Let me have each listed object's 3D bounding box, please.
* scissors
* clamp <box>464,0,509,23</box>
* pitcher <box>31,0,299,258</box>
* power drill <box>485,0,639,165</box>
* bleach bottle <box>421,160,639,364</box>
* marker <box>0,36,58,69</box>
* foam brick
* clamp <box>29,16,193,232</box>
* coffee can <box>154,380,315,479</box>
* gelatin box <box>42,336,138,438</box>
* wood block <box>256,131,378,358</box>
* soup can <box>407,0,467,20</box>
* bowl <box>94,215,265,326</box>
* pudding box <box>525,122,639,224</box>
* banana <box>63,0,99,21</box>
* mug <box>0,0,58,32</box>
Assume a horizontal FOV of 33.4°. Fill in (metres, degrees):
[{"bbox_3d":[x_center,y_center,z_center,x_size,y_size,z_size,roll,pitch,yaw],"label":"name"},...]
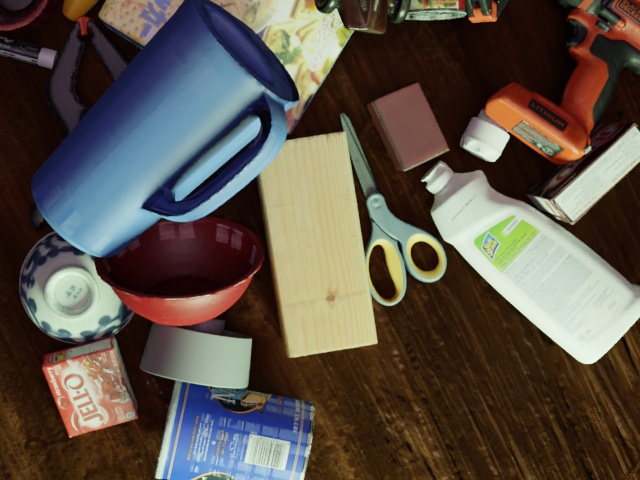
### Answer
[{"bbox_3d":[0.076,-0.034,1.091,0.096,0.016,0.202,-6,96,-5],"label":"scissors"},{"bbox_3d":[0.161,-0.299,1.024,0.120,0.039,0.171,19,79,-36],"label":"clamp"},{"bbox_3d":[-0.141,-0.089,0.958,0.243,0.149,0.145,-42,104,17],"label":"pitcher"},{"bbox_3d":[0.243,-0.184,1.049,0.184,0.057,0.187,36,78,0],"label":"power drill"},{"bbox_3d":[0.209,0.008,1.082,0.251,0.068,0.102,43,90,-4],"label":"bleach bottle"},{"bbox_3d":[-0.319,-0.192,1.047,0.121,0.020,0.020,14,94,-5],"label":"marker"},{"bbox_3d":[0.087,-0.114,1.066,0.051,0.053,0.078,-26,98,-1],"label":"foam brick"},{"bbox_3d":[-0.207,-0.113,1.053,0.164,0.036,0.210,-1,98,-5],"label":"clamp"},{"bbox_3d":[-0.084,0.197,1.057,0.140,0.103,0.103,12,94,-5],"label":"coffee can"},{"bbox_3d":[-0.229,0.148,1.067,0.073,0.030,0.089,-15,115,-4],"label":"gelatin box"},{"bbox_3d":[-0.007,0.001,1.052,0.090,0.090,0.206,-9,96,-4],"label":"wood block"},{"bbox_3d":[0.109,-0.270,1.045,0.068,0.068,0.102,-2,95,-4],"label":"soup can"},{"bbox_3d":[-0.133,0.035,1.027,0.162,0.162,0.055,-3,120,-4],"label":"bowl"},{"bbox_3d":[0.267,-0.069,1.063,0.113,0.090,0.039,-45,97,1],"label":"pudding box"},{"bbox_3d":[-0.221,-0.314,1.036,0.070,0.037,0.198,-2,94,15],"label":"banana"},{"bbox_3d":[-0.305,-0.239,1.012,0.117,0.081,0.093,-16,96,-3],"label":"mug"}]
